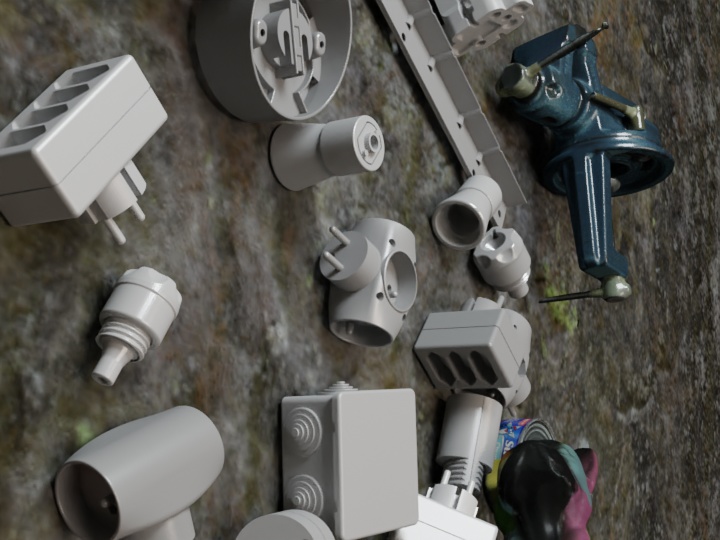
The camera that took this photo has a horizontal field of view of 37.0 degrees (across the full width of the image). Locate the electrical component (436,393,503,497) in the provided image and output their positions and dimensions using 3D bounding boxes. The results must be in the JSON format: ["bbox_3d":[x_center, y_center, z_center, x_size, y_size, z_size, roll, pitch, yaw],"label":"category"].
[{"bbox_3d":[0.080,0.139,0.814,0.043,0.043,0.081,42,52,-46],"label":"electrical component"}]

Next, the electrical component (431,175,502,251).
[{"bbox_3d":[0.088,-0.049,0.855,0.065,0.044,0.044,-49,125,-53],"label":"electrical component"}]

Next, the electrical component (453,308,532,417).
[{"bbox_3d":[0.114,0.085,0.872,0.079,0.043,0.077,60,41,-33],"label":"electrical component"}]

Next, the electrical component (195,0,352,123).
[{"bbox_3d":[-0.049,-0.137,0.639,0.099,0.064,0.099,11,77,-56],"label":"electrical component"}]

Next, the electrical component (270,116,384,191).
[{"bbox_3d":[-0.018,-0.075,0.675,0.044,0.065,0.044,12,76,-55],"label":"electrical component"}]

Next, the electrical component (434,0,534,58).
[{"bbox_3d":[0.091,-0.215,0.857,0.058,0.078,0.057,1,64,-56],"label":"electrical component"}]

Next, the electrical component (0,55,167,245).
[{"bbox_3d":[-0.129,-0.048,0.521,0.075,0.047,0.083,62,40,-31],"label":"electrical component"}]

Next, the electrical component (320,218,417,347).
[{"bbox_3d":[0.000,0.000,0.711,0.079,0.044,0.077,43,52,-46],"label":"electrical component"}]

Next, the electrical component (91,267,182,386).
[{"bbox_3d":[-0.116,0.030,0.542,0.035,0.035,0.061,53,47,-38],"label":"electrical component"}]

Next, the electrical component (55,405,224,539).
[{"bbox_3d":[-0.105,0.118,0.539,0.077,0.043,0.079,-24,106,-55],"label":"electrical component"}]

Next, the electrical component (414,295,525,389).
[{"bbox_3d":[0.089,0.047,0.819,0.047,0.066,0.076,60,41,-32],"label":"electrical component"}]

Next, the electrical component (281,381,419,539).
[{"bbox_3d":[-0.007,0.120,0.681,0.100,0.048,0.099,7,80,-56],"label":"electrical component"}]

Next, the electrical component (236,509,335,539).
[{"bbox_3d":[-0.047,0.204,0.587,0.074,0.052,0.138,29,60,-73],"label":"electrical component"}]

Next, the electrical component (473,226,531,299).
[{"bbox_3d":[0.122,-0.002,0.896,0.062,0.043,0.043,58,42,-36],"label":"electrical component"}]

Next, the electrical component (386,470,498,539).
[{"bbox_3d":[0.059,0.175,0.746,0.047,0.066,0.076,109,4,-52],"label":"electrical component"}]
